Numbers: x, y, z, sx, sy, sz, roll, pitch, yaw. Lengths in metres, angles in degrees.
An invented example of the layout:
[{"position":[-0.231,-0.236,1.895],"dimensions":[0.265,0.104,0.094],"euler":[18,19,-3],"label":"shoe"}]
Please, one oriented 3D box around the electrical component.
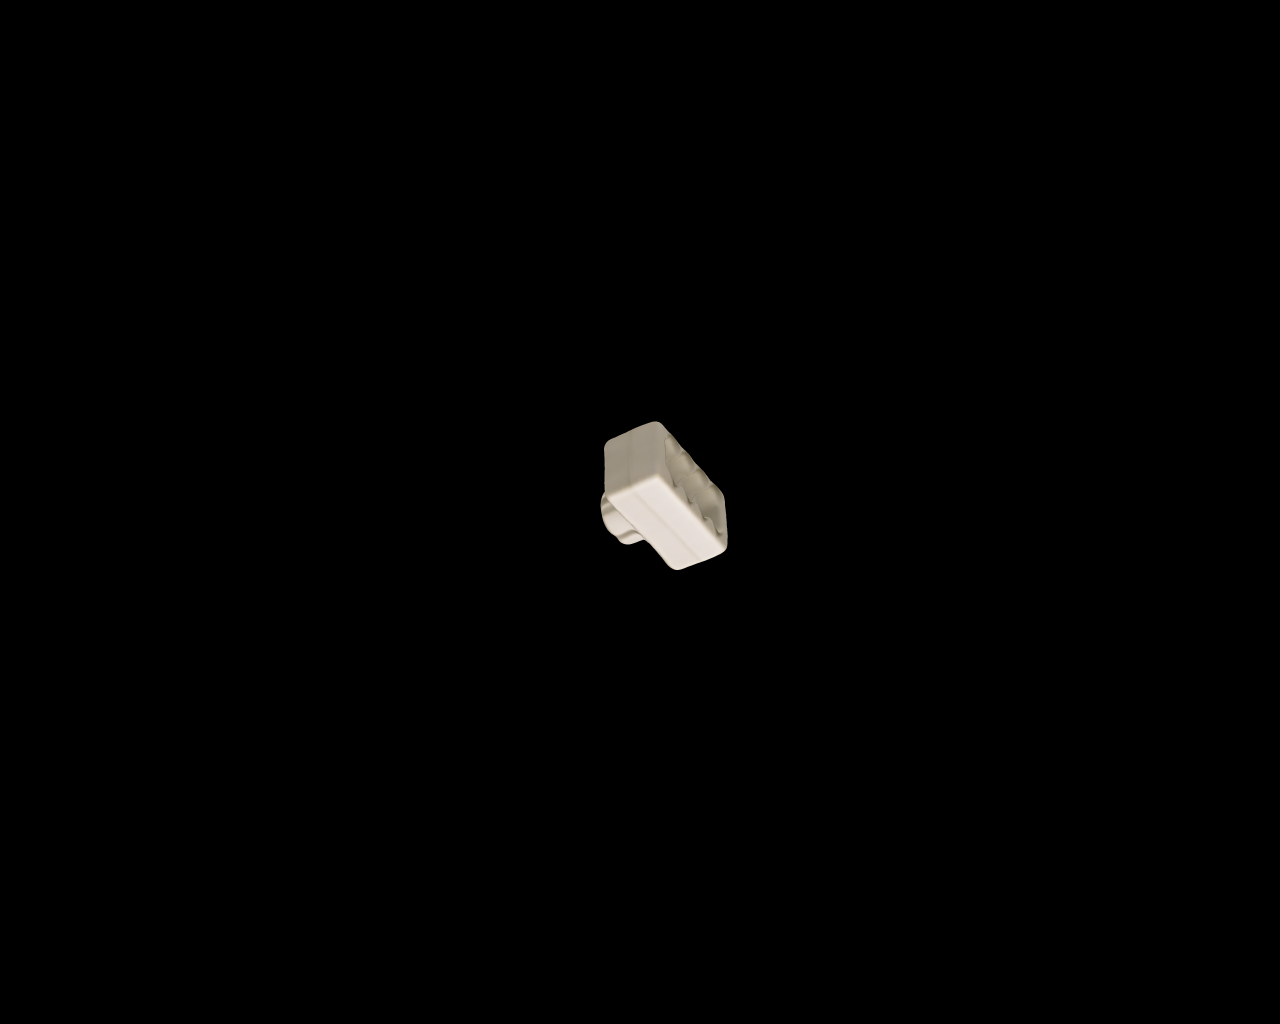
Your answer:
[{"position":[0.001,-0.003,0.650],"dimensions":[0.075,0.047,0.083],"euler":[-22,-45,24],"label":"electrical component"}]
